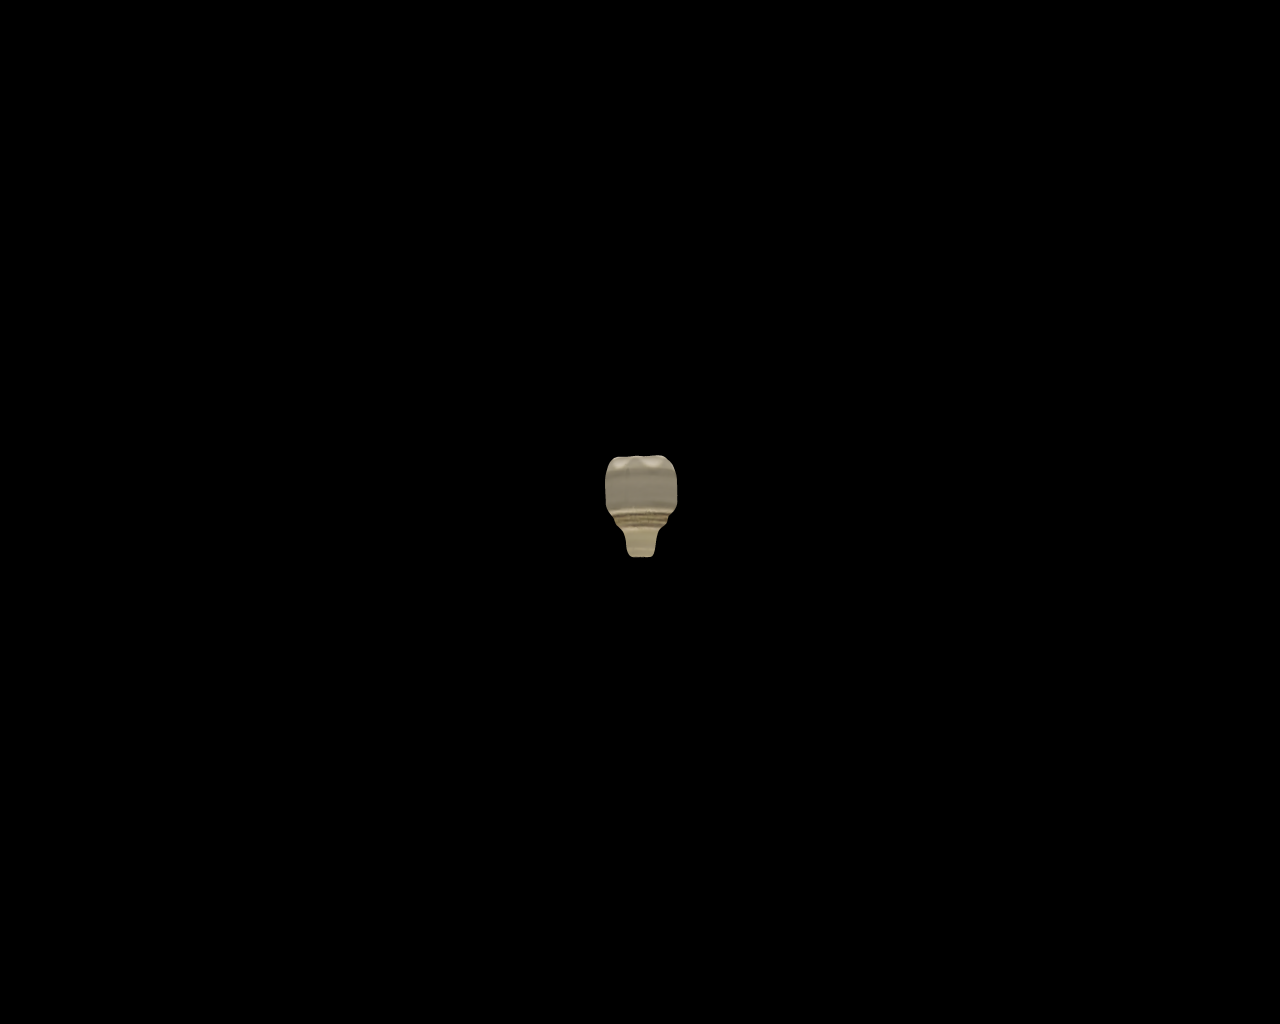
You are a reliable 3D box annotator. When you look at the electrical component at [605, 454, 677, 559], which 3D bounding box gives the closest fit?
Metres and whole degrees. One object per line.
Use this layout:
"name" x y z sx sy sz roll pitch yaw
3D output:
"electrical component" 0.001 -0.003 0.650 0.043 0.062 0.043 0 -5 0
